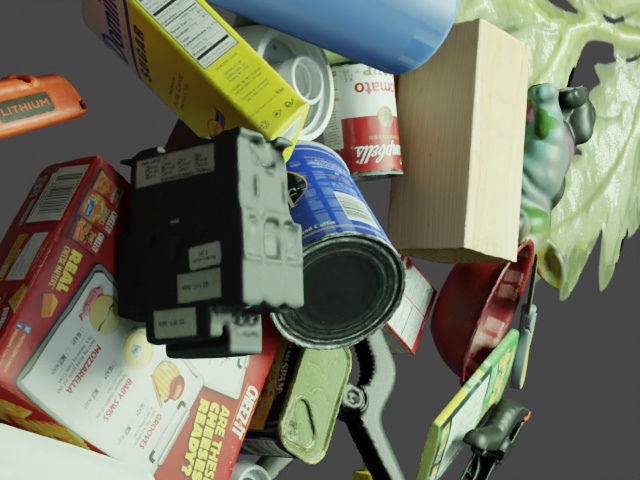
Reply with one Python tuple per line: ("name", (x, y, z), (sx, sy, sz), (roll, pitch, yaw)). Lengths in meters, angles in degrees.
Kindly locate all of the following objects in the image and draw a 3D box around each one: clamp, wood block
("clamp", (0.011, 0.140, 0.901), (0.164, 0.036, 0.210), (13, 64, -27))
("clamp", (0.174, 0.206, 1.088), (0.171, 0.039, 0.120), (-45, 155, -47))
("wood block", (0.129, -0.086, 0.988), (0.090, 0.091, 0.206), (14, 78, -47))

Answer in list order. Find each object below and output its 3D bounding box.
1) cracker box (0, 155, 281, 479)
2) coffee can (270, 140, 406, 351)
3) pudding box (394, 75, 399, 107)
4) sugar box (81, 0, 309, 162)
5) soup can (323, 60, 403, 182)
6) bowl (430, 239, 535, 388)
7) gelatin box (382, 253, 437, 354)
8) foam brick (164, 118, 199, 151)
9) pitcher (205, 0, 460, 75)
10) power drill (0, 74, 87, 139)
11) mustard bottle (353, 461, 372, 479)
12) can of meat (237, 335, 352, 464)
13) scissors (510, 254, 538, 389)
("cracker box", (-0.132, 0.073, 0.723), (0.213, 0.072, 0.164), (46, 52, -39))
("coffee can", (-0.005, 0.001, 0.811), (0.102, 0.103, 0.140), (49, 9, -36))
("pudding box", (0.094, -0.105, 1.049), (0.113, 0.039, 0.090), (35, 62, -40))
("sugar box", (-0.088, -0.120, 0.720), (0.176, 0.093, 0.048), (42, 69, 5))
("soup can", (0.036, -0.105, 0.954), (0.068, 0.069, 0.102), (-4, 88, -51))
("bowl", (0.154, 0.064, 1.060), (0.162, 0.055, 0.162), (-50, 155, -35))
("gelatin box", (0.068, 0.054, 1.006), (0.089, 0.030, 0.073), (47, 53, -37))
("foam brick", (-0.075, -0.063, 0.805), (0.053, 0.078, 0.051), (42, 56, -37))
("pitcher", (-0.009, -0.227, 0.811), (0.242, 0.149, 0.145), (19, 38, -33))
("power drill", (-0.211, -0.157, 0.665), (0.184, 0.057, 0.187), (-27, 104, -45))
("mustard bottle", (0.049, 0.279, 0.933), (0.096, 0.058, 0.191), (9, 78, -50))
("can of meat", (-0.033, 0.119, 0.829), (0.057, 0.084, 0.102), (42, 55, -40))
("scissors", (0.226, 0.073, 1.147), (0.096, 0.016, 0.202), (-62, 158, -52))
